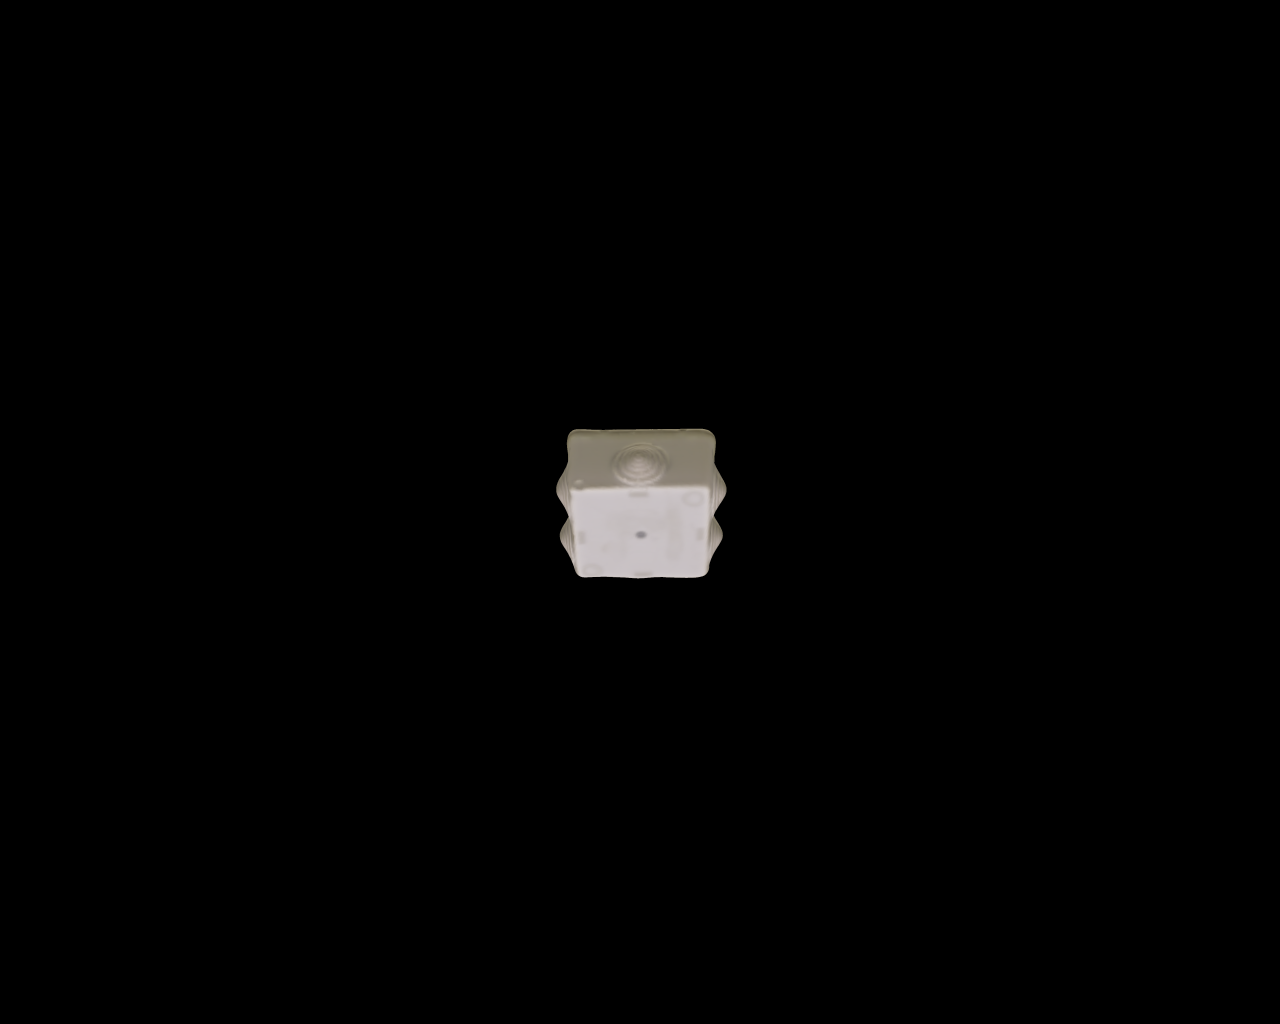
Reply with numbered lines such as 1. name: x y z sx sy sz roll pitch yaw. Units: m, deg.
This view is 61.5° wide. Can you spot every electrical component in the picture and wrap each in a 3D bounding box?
1. electrical component: 0.001 -0.003 0.650 0.100 0.048 0.099 0 -43 0
